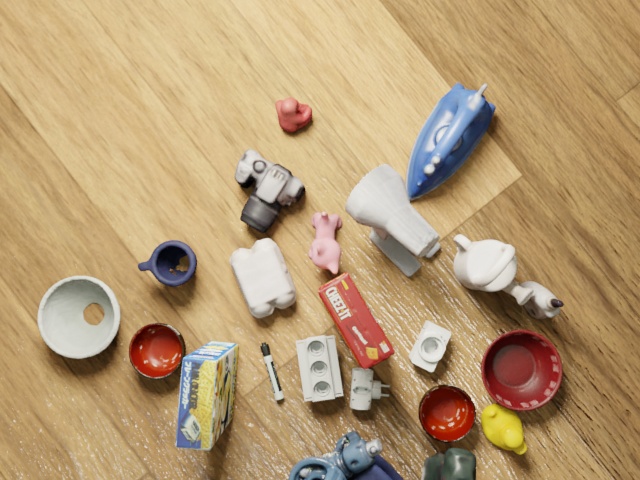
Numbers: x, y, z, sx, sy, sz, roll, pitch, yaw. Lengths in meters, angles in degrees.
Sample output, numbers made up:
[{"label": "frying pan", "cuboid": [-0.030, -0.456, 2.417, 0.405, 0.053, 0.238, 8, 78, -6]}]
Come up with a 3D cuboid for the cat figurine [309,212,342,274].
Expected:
[{"label": "cat figurine", "cuboid": [0.011, 0.004, 1.148, 0.067, 0.118, 0.128, 0, 88, 2]}]

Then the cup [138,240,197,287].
[{"label": "cup", "cuboid": [-0.300, 0.050, 1.165, 0.117, 0.095, 0.092, -7, 87, 1]}]

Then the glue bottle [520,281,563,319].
[{"label": "glue bottle", "cuboid": [0.432, 0.119, 1.106, 0.037, 0.173, 0.078, -31, 87, 0]}]

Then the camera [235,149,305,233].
[{"label": "camera", "cuboid": [-0.120, -0.094, 1.164, 0.143, 0.101, 0.137, 31, 89, 3]}]

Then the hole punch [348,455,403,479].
[{"label": "hole punch", "cuboid": [0.114, 0.502, 1.139, 0.108, 0.091, 0.101, 44, 89, 3]}]

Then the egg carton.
[{"label": "egg carton", "cuboid": [-0.115, 0.077, 1.172, 0.107, 0.069, 0.150, -24, 87, 0]}]

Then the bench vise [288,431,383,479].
[{"label": "bench vise", "cuboid": [0.019, 0.444, 1.079, 0.121, 0.219, 0.207, 38, 89, 3]}]

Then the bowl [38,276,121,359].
[{"label": "bowl", "cuboid": [-0.481, 0.156, 1.175, 0.167, 0.075, 0.167, 0, 88, 1]}]

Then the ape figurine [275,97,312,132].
[{"label": "ape figurine", "cuboid": [-0.058, -0.265, 1.174, 0.078, 0.092, 0.076, 35, 89, 3]}]

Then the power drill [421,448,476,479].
[{"label": "power drill", "cuboid": [0.241, 0.497, 1.078, 0.075, 0.208, 0.230, 9, 88, 2]}]

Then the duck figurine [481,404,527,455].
[{"label": "duck figurine", "cuboid": [0.371, 0.381, 1.140, 0.077, 0.086, 0.104, -38, 87, 0]}]

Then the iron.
[{"label": "iron", "cuboid": [0.252, -0.194, 1.139, 0.118, 0.141, 0.258, 32, 89, 3]}]

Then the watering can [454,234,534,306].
[{"label": "watering can", "cuboid": [0.332, 0.053, 1.100, 0.173, 0.194, 0.101, 21, 88, 2]}]

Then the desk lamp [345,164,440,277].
[{"label": "desk lamp", "cuboid": [0.149, -0.034, 1.099, 0.118, 0.213, 0.203, -45, 87, 0]}]
